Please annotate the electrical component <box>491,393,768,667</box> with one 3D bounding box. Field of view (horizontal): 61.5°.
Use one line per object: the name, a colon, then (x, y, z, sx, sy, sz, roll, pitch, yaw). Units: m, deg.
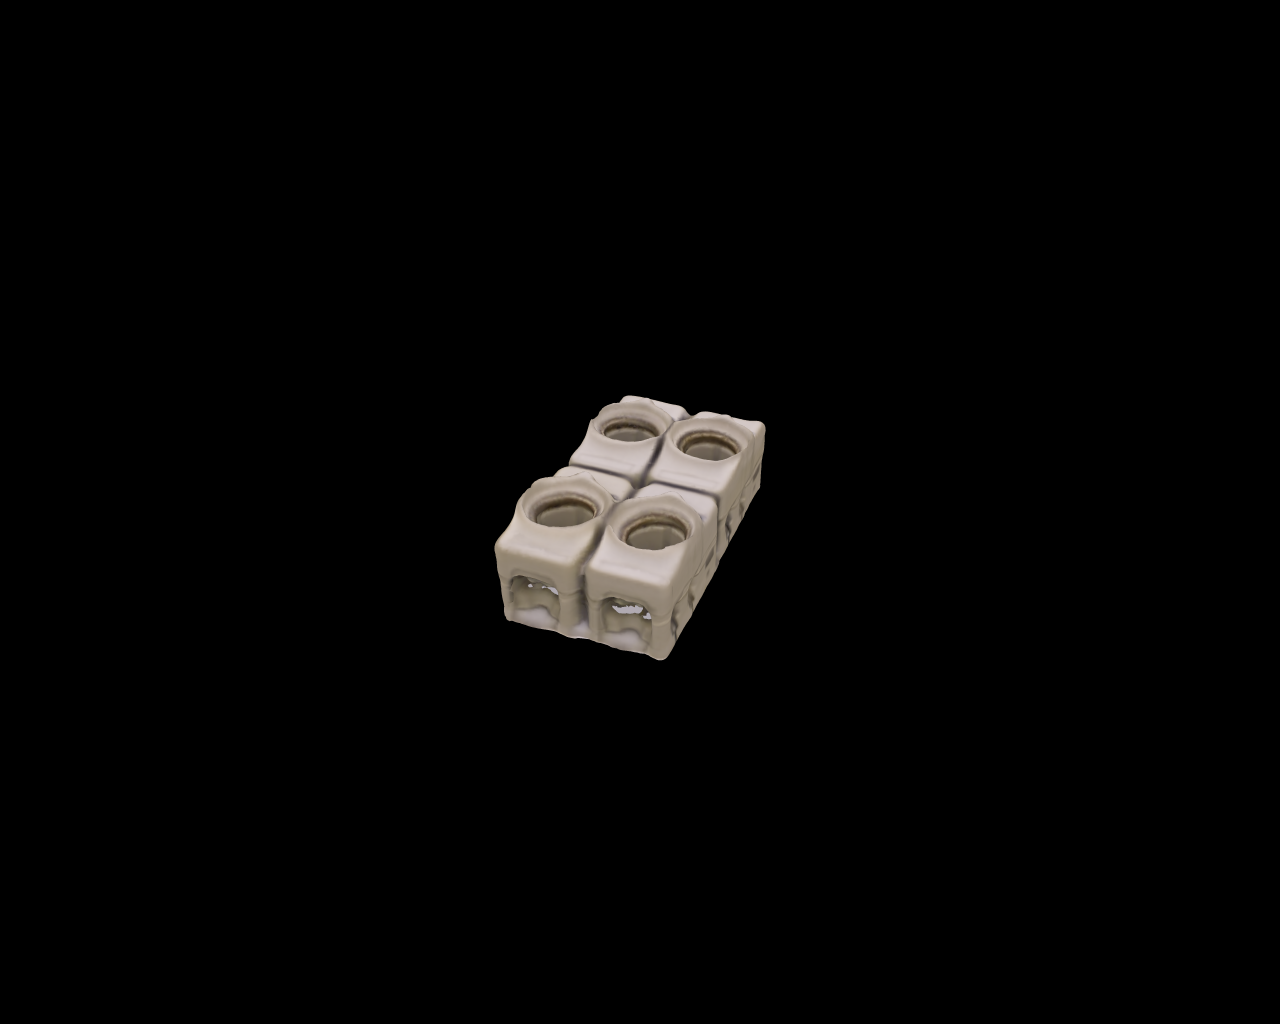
electrical component: (0.001, -0.003, 0.650, 0.105, 0.060, 0.186, 13, 38, 18)
